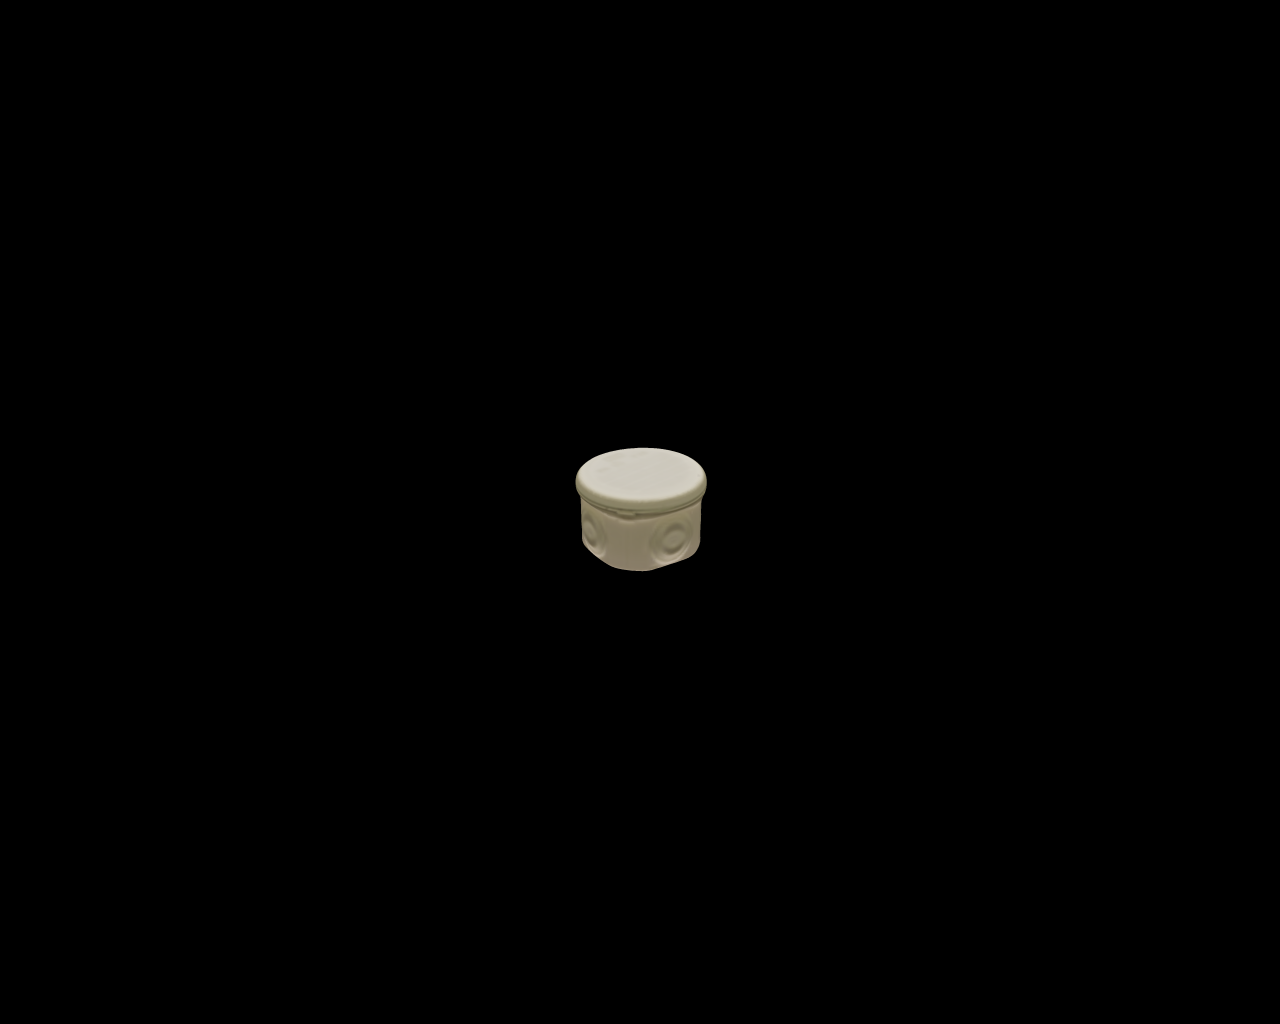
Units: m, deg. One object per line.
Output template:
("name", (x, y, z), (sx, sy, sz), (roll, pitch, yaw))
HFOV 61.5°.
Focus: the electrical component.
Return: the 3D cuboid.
("electrical component", (0.001, -0.003, 0.650), (0.080, 0.050, 0.080), (0, 27, 0))
